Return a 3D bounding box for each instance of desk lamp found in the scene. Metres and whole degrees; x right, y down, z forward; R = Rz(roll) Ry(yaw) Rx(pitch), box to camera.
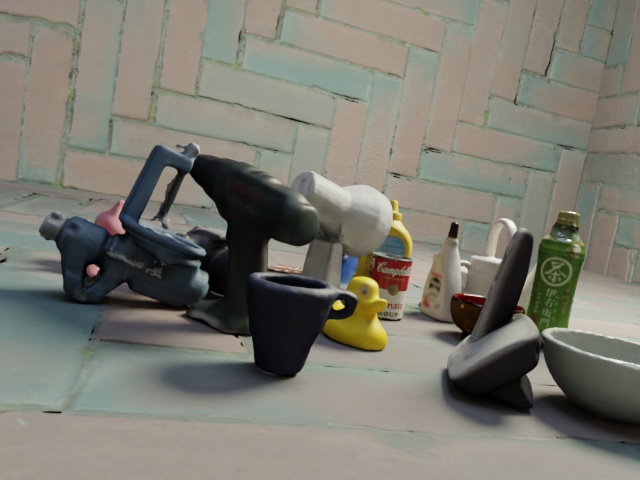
[{"bbox_3d":[0.008,0.003,0.920,0.204,0.213,0.117,5,7,-44],"label":"desk lamp"}]

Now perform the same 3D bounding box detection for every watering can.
[{"bbox_3d":[0.327,0.058,1.044,0.173,0.194,0.100,7,6,-28],"label":"watering can"}]

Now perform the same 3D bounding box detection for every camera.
[{"bbox_3d":[-0.165,0.036,0.862,0.136,0.101,0.144,13,6,34],"label":"camera"}]

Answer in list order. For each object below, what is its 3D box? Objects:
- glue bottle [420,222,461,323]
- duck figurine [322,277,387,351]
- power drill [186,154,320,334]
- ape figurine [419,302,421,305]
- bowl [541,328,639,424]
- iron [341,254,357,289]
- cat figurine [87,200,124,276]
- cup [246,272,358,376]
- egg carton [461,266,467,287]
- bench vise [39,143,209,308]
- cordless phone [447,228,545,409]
[{"bbox_3d":[0.221,0.053,1.008,0.037,0.173,0.078,7,6,-26],"label":"glue bottle"},{"bbox_3d":[0.049,0.090,0.756,0.078,0.086,0.104,6,6,-39],"label":"duck figurine"},{"bbox_3d":[-0.106,0.003,0.726,0.228,0.208,0.076,14,6,38],"label":"power drill"},{"bbox_3d":[0.232,0.090,1.087,0.076,0.092,0.078,11,5,16],"label":"ape figurine"},{"bbox_3d":[0.325,0.155,0.631,0.167,0.075,0.167,10,5,-1],"label":"bowl"},{"bbox_3d":[0.097,0.032,1.188,0.118,0.141,0.259,12,6,27],"label":"iron"},{"bbox_3d":[-0.339,-0.008,0.907,0.067,0.118,0.128,11,5,12],"label":"cat figurine"},{"bbox_3d":[-0.023,0.088,0.585,0.118,0.095,0.091,8,5,-18],"label":"cup"},{"bbox_3d":[0.337,0.101,1.298,0.107,0.069,0.150,8,5,-23],"label":"egg carton"},{"bbox_3d":[-0.232,-0.025,0.729,0.208,0.220,0.121,6,6,-39],"label":"bench vise"},{"bbox_3d":[0.203,0.077,0.635,0.094,0.185,0.148,11,5,9],"label":"cordless phone"}]
